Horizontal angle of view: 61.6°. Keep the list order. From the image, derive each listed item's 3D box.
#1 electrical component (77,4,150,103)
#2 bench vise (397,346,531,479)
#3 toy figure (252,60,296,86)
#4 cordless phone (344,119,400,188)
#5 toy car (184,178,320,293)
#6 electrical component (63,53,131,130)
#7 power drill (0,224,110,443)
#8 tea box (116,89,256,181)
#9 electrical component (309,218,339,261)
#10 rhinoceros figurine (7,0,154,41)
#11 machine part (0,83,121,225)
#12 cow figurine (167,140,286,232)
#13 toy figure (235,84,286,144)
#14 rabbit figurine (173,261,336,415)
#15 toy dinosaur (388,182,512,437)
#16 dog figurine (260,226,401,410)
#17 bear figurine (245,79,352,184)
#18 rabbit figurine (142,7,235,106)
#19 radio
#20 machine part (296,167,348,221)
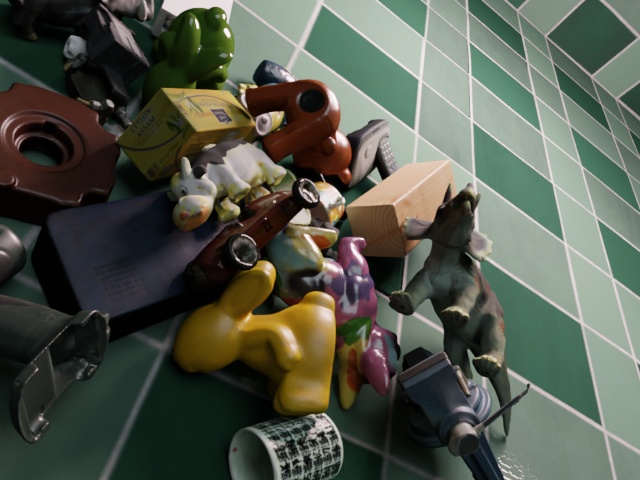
[{"bbox_3d":[-0.271,-0.245,0.717,0.119,0.048,0.074,62,13,26],"label":"electrical component"},{"bbox_3d":[0.179,0.239,0.674,0.129,0.224,0.240,-32,100,-10],"label":"bench vise"},{"bbox_3d":[-0.046,-0.263,0.965,0.154,0.064,0.058,30,6,-26],"label":"toy figure"},{"bbox_3d":[0.101,-0.113,0.966,0.146,0.089,0.184,-42,109,-50],"label":"cordless phone"},{"bbox_3d":[-0.073,-0.013,0.605,0.053,0.089,0.202,51,43,-9],"label":"toy car"},{"bbox_3d":[-0.295,-0.193,0.706,0.078,0.045,0.102,-10,66,-43],"label":"electrical component"},{"bbox_3d":[-0.295,0.083,0.426,0.207,0.085,0.232,15,36,13],"label":"power drill"},{"bbox_3d":[-0.167,-0.140,0.701,0.068,0.098,0.169,50,21,2],"label":"tea box"},{"bbox_3d":[-0.002,-0.002,0.786,0.094,0.063,0.021,32,43,-8],"label":"electrical component"},{"bbox_3d":[-0.327,-0.326,0.736,0.190,0.112,0.073,-8,62,-35],"label":"rhinoceros figurine"},{"bbox_3d":[-0.314,-0.097,0.606,0.179,0.056,0.179,24,45,-26],"label":"machine part"},{"bbox_3d":[-0.124,-0.072,0.631,0.098,0.068,0.167,46,35,8],"label":"cow figurine"},{"bbox_3d":[-0.096,-0.200,0.857,0.082,0.089,0.180,41,32,-2],"label":"toy figure"},{"bbox_3d":[-0.072,0.107,0.587,0.173,0.162,0.122,5,6,-4],"label":"rabbit figurine"},{"bbox_3d":[0.222,0.099,0.813,0.192,0.131,0.404,-55,128,-39],"label":"toy dinosaur"},{"bbox_3d":[0.017,0.101,0.692,0.191,0.108,0.219,11,55,-40],"label":"dog figurine"},{"bbox_3d":[-0.021,-0.149,0.799,0.132,0.195,0.120,-20,72,-3],"label":"bear figurine"},{"bbox_3d":[-0.188,-0.249,0.783,0.121,0.159,0.170,38,56,-25],"label":"rabbit figurine"},{"bbox_3d":[-0.189,0.019,0.608,0.229,0.073,0.131,-20,72,-49],"label":"radio"},{"bbox_3d":[0.005,-0.093,0.890,0.084,0.039,0.139,-3,58,-51],"label":"machine part"}]
